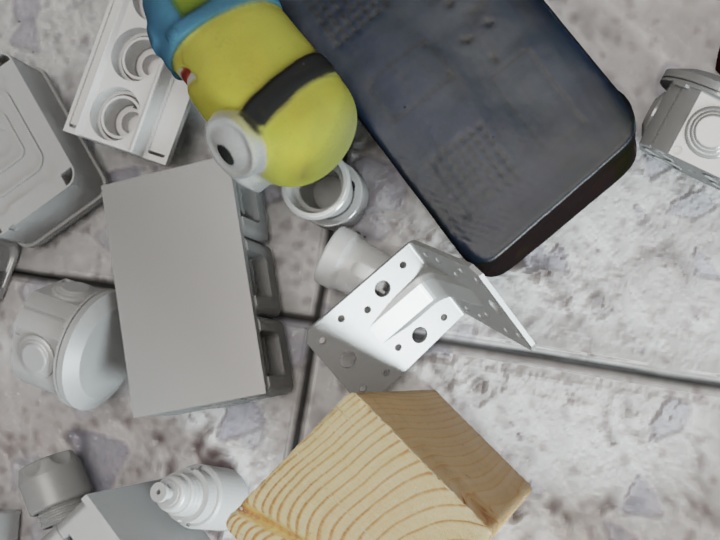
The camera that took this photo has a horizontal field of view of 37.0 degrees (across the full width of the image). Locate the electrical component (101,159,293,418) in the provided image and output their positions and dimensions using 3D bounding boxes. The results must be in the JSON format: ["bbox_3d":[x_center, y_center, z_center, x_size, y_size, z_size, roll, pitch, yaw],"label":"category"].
[{"bbox_3d":[-0.103,0.013,0.692,0.089,0.062,0.150,-12,81,13],"label":"electrical component"}]

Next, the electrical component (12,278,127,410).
[{"bbox_3d":[-0.184,0.047,0.701,0.051,0.080,0.080,17,88,21],"label":"electrical component"}]

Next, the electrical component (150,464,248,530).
[{"bbox_3d":[-0.103,0.142,0.674,0.040,0.078,0.040,-8,72,25],"label":"electrical component"}]

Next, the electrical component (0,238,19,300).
[{"bbox_3d":[-0.287,0.012,0.743,0.059,0.054,0.095,20,89,15],"label":"electrical component"}]

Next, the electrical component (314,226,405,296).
[{"bbox_3d":[0.000,0.000,0.680,0.046,0.040,0.040,28,91,10],"label":"electrical component"}]

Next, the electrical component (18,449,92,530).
[{"bbox_3d":[-0.198,0.154,0.711,0.043,0.043,0.062,-25,80,10],"label":"electrical component"}]

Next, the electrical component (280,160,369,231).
[{"bbox_3d":[-0.021,-0.050,0.682,0.045,0.055,0.045,-2,84,14],"label":"electrical component"}]

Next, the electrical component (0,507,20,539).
[{"bbox_3d":[-0.297,0.181,0.700,0.109,0.109,0.056,1,82,14],"label":"electrical component"}]

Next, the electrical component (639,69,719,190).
[{"bbox_3d":[0.202,-0.079,0.617,0.080,0.080,0.051,29,97,15],"label":"electrical component"}]

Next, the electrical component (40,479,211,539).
[{"bbox_3d":[-0.107,0.222,0.648,0.060,0.105,0.186,-43,76,7],"label":"electrical component"}]

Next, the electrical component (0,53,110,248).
[{"bbox_3d":[-0.232,-0.081,0.738,0.078,0.057,0.113,-34,77,8],"label":"electrical component"}]

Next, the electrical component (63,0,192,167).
[{"bbox_3d":[-0.136,-0.135,0.716,0.079,0.063,0.121,19,89,15],"label":"electrical component"}]
